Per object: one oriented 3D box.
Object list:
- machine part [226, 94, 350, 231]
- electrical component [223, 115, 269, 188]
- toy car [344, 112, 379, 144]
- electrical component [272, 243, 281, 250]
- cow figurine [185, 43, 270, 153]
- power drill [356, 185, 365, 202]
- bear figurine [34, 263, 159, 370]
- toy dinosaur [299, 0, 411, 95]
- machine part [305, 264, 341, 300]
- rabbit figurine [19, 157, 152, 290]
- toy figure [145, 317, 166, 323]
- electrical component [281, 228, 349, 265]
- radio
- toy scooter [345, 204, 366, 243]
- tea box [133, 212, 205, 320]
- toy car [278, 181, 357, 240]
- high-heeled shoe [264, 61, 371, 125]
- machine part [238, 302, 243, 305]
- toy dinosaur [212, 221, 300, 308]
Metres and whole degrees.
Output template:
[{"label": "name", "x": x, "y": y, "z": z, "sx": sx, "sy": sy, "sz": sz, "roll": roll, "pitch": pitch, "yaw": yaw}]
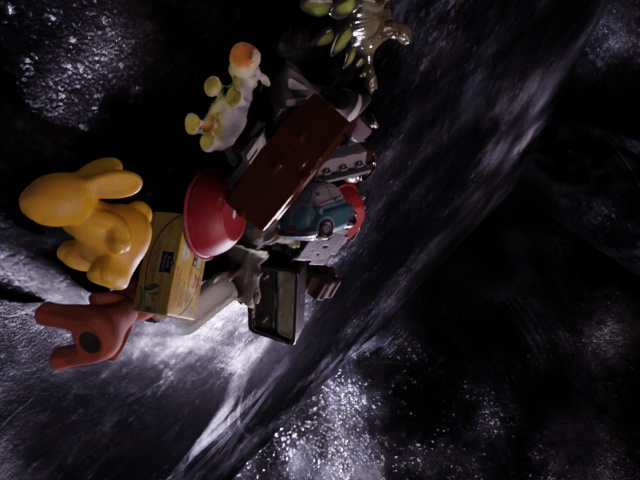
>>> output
[{"label": "machine part", "x": -0.049, "y": -0.122, "z": 0.872, "sx": 0.201, "sy": 0.087, "sz": 0.201, "roll": -48, "pitch": -174, "yaw": 42}, {"label": "electrical component", "x": -0.134, "y": -0.147, "z": 0.915, "sx": 0.119, "sy": 0.048, "sz": 0.074, "roll": -58, "pitch": 162, "yaw": -15}, {"label": "toy car", "x": 0.062, "y": -0.257, "z": 1.151, "sx": 0.089, "sy": 0.053, "sz": 0.202, "roll": -34, "pitch": 162, "yaw": 17}, {"label": "electrical component", "x": -0.075, "y": 0.005, "z": 1.297, "sx": 0.102, "sy": 0.078, "sz": 0.045, "roll": 89, "pitch": 21, "yaw": -53}, {"label": "cow figurine", "x": -0.127, "y": -0.214, "z": 0.819, "sx": 0.167, "sy": 0.068, "sz": 0.098, "roll": -54, "pitch": 165, "yaw": 20}, {"label": "power drill", "x": 0.023, "y": -0.078, "z": 1.344, "sx": 0.207, "sy": 0.086, "sz": 0.231, "roll": -34, "pitch": 154, "yaw": -46}, {"label": "bear figurine", "x": -0.355, "y": 0.119, "z": 0.903, "sx": 0.196, "sy": 0.132, "sz": 0.120, "roll": -73, "pitch": 157, "yaw": -66}, {"label": "toy dinosaur", "x": 0.068, "y": -0.402, "z": 0.851, "sx": 0.198, "sy": 0.105, "sz": 0.470, "roll": -39, "pitch": 152, "yaw": -17}, {"label": "machine part", "x": -0.032, "y": 0.084, "z": 1.387, "sx": 0.056, "sy": 0.179, "sz": 0.179, "roll": -60, "pitch": 157, "yaw": 16}, {"label": "rabbit figurine", "x": -0.305, "y": -0.033, "z": 0.717, "sx": 0.162, "sy": 0.122, "sz": 0.173, "roll": -51, "pitch": 141, "yaw": -5}, {"label": "toy figure", "x": -0.302, "y": 0.110, "z": 1.041, "sx": 0.064, "sy": 0.058, "sz": 0.154, "roll": 18, "pitch": 119, "yaw": -27}, {"label": "electrical component", "x": -0.002, "y": -0.004, "z": 1.195, "sx": 0.134, "sy": 0.058, "sz": 0.115, "roll": 4, "pitch": 131, "yaw": -45}, {"label": "radio", "x": -0.105, "y": 0.134, "z": 1.289, "sx": 0.073, "sy": 0.131, "sz": 0.229, "roll": -57, "pitch": 156, "yaw": -55}, {"label": "toy scooter", "x": 0.061, "y": -0.024, "z": 1.521, "sx": 0.184, "sy": 0.075, "sz": 0.135, "roll": -41, "pitch": 159, "yaw": -34}, {"label": "tea box", "x": -0.248, "y": 0.046, "z": 0.911, "sx": 0.098, "sy": 0.068, "sz": 0.169, "roll": 45, "pitch": 53, "yaw": -68}, {"label": "toy car", "x": -0.004, "y": -0.060, "z": 1.010, "sx": 0.161, "sy": 0.109, "sz": 0.102, "roll": -22, "pitch": 110, "yaw": -43}, {"label": "high-heeled shoe", "x": 0.009, "y": -0.273, "z": 0.952, "sx": 0.249, "sy": 0.086, "sz": 0.145, "roll": -22, "pitch": 157, "yaw": -29}, {"label": "machine part", "x": -0.202, "y": 0.113, "z": 1.272, "sx": 0.084, "sy": 0.039, "sz": 0.138, "roll": -55, "pitch": 158, "yaw": -8}, {"label": "toy dinosaur", "x": -0.100, "y": -0.070, "z": 1.066, "sx": 0.192, "sy": 0.131, "sz": 0.404, "roll": -1, "pitch": 120, "yaw": -56}]
